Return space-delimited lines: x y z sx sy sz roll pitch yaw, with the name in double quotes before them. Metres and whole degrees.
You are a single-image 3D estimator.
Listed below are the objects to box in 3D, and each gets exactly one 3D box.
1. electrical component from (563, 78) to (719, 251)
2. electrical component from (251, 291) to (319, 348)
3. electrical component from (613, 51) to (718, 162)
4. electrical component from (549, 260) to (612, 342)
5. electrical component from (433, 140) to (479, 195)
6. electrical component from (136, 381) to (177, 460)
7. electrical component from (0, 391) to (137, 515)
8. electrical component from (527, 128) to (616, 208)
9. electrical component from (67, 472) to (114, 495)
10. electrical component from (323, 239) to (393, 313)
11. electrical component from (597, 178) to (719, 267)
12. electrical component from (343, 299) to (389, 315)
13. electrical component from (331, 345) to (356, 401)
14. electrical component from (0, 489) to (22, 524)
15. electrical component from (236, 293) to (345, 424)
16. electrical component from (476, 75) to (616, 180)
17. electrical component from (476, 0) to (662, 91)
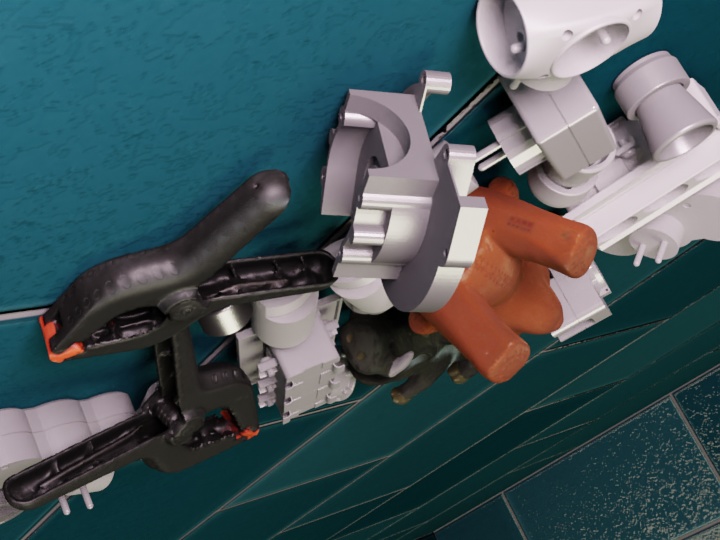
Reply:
"electrical component" 0.198 -0.073 0.748 0.121 0.063 0.079 -35 160 24
"electrical component" -0.048 0.017 0.690 0.043 0.043 0.081 -22 161 -14
"electrical component" 0.189 -0.102 0.671 0.045 0.055 0.045 -24 162 -8
"electrical component" 0.164 0.004 0.874 0.056 0.089 0.050 -31 162 12
"electrical component" 0.037 -0.046 0.639 0.065 0.044 0.044 -36 160 12
"electrical component" -0.152 0.112 0.816 0.044 0.044 0.065 -14 153 -34
"electrical component" -0.206 0.133 0.743 0.052 0.073 0.138 -39 158 34
"electrical component" 0.137 -0.071 0.702 0.045 0.045 0.055 -21 162 -17
"electrical component" -0.225 0.153 0.829 0.040 0.040 0.078 -34 161 22
"electrical component" 0.000 0.000 0.710 0.043 0.043 0.081 -29 162 7
"electrical component" 0.225 -0.033 0.806 0.138 0.052 0.073 -10 -135 49
"electrical component" 0.011 0.016 0.784 0.035 0.035 0.061 -32 164 15
"electrical component" -0.038 0.088 0.905 0.062 0.048 0.048 -1 150 -40
"electrical component" -0.269 0.154 0.759 0.055 0.047 0.055 -24 162 -8
"electrical component" -0.048 0.065 0.793 0.079 0.063 0.121 -22 162 -13
"electrical component" 0.099 -0.080 0.619 0.076 0.047 0.083 -31 162 13
"electrical component" 0.095 -0.113 0.525 0.077 0.044 0.079 -20 161 -21
